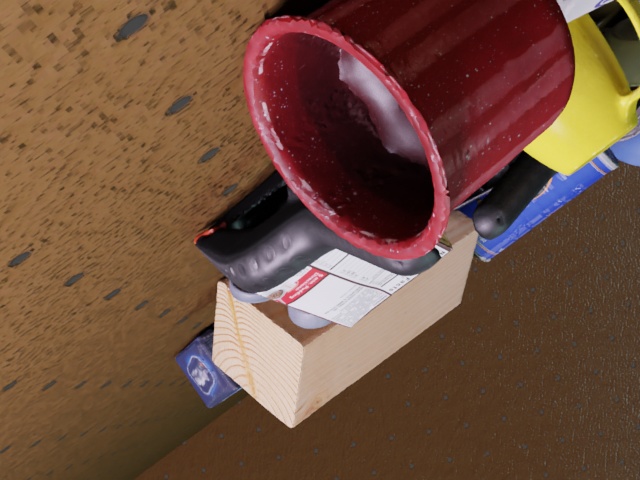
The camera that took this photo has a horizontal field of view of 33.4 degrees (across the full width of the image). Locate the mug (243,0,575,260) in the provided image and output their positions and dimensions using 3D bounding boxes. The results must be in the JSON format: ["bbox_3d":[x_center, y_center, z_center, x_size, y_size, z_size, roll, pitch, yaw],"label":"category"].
[{"bbox_3d":[0.028,-0.052,0.381,0.081,0.093,0.117,-38,-169,-27],"label":"mug"}]

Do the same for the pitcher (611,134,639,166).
[{"bbox_3d":[0.330,-0.169,0.910,0.149,0.145,0.243,-59,178,-19],"label":"pitcher"}]

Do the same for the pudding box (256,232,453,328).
[{"bbox_3d":[0.010,0.003,0.631,0.090,0.039,0.113,-40,142,24],"label":"pudding box"}]

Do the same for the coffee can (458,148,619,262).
[{"bbox_3d":[0.171,-0.062,0.927,0.140,0.103,0.102,-39,173,19],"label":"coffee can"}]

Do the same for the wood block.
[{"bbox_3d":[0.023,0.041,0.836,0.205,0.090,0.091,-31,144,-37],"label":"wood block"}]

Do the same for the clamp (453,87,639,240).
[{"bbox_3d":[0.157,-0.061,0.738,0.171,0.039,0.120,-37,-159,9],"label":"clamp"}]

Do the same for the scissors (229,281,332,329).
[{"bbox_3d":[-0.005,0.001,0.784,0.201,0.096,0.016,-73,165,-58],"label":"scissors"}]

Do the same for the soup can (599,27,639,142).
[{"bbox_3d":[0.225,-0.123,0.830,0.069,0.068,0.102,-40,-170,24],"label":"soup can"}]

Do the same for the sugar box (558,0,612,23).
[{"bbox_3d":[0.177,-0.159,0.464,0.176,0.048,0.093,-30,172,-8],"label":"sugar box"}]

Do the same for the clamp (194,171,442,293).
[{"bbox_3d":[0.014,-0.030,0.511,0.210,0.036,0.164,-20,-150,52],"label":"clamp"}]
